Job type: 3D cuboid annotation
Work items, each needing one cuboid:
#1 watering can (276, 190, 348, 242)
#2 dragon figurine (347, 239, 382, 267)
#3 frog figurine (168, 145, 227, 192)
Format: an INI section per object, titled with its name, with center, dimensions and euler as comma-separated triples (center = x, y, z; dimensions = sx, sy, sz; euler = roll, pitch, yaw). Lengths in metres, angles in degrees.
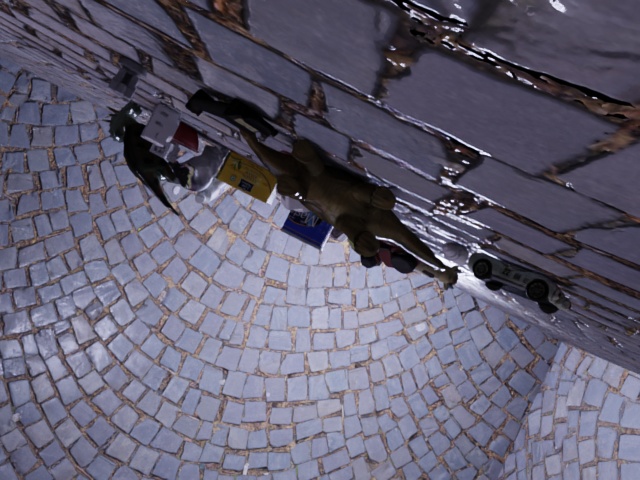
[watering can]
center = 0.004, -0.073, 1.443
dimensions = 0.226, 0.104, 0.345
euler = 25, 179, 21
[dragon figurine]
center = 0.142, -0.015, 1.955
dimensions = 0.240, 0.123, 0.411
euler = 36, 166, -27
[frog figurine]
center = -0.350, -0.218, 1.549
dimensions = 0.137, 0.121, 0.161
euler = -3, -160, 45
